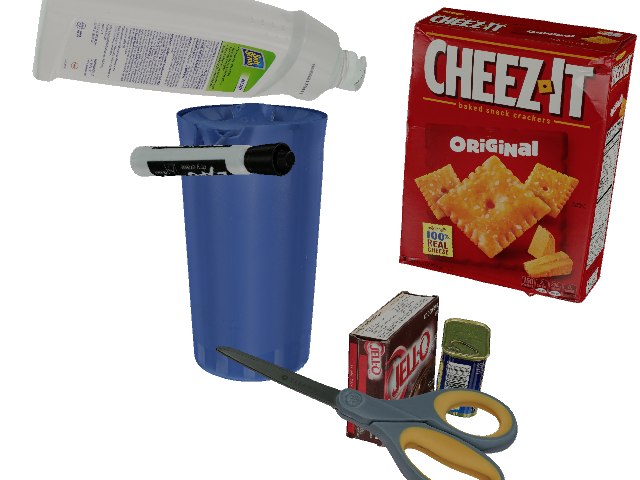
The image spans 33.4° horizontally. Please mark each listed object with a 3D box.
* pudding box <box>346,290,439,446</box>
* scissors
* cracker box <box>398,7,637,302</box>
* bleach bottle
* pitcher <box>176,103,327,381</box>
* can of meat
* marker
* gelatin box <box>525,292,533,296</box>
[{"bbox_3d":[0.059,0.100,0.859,0.039,0.090,0.113,10,20,22],"label":"pudding box"},{"bbox_3d":[0.038,0.098,0.676,0.202,0.016,0.096,33,45,26],"label":"scissors"},{"bbox_3d":[0.154,-0.069,0.871,0.164,0.214,0.072,14,28,24],"label":"cracker box"},{"bbox_3d":[-0.090,-0.150,0.830,0.250,0.068,0.103,10,-31,-15],"label":"bleach bottle"},{"bbox_3d":[-0.057,-0.004,0.978,0.149,0.243,0.145,-5,16,-20],"label":"pitcher"},{"bbox_3d":[0.171,0.154,1.297,0.057,0.084,0.102,9,21,6],"label":"can of meat"},{"bbox_3d":[-0.065,-0.047,0.630,0.121,0.020,0.020,3,2,38],"label":"marker"},{"bbox_3d":[0.213,0.002,1.122,0.030,0.089,0.073,-14,30,-16],"label":"gelatin box"}]
